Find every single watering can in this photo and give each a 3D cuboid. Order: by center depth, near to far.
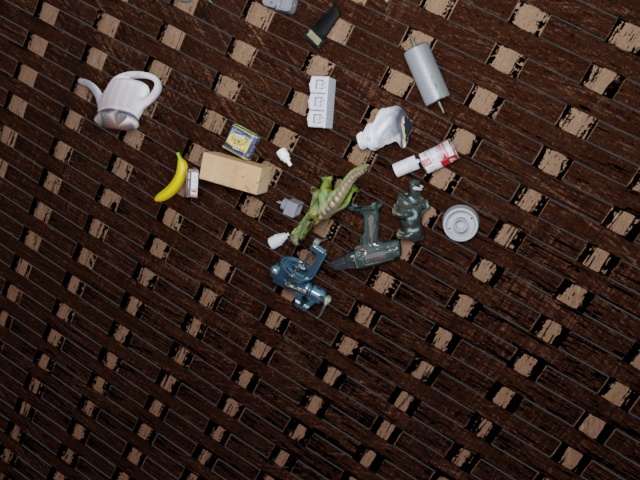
[{"bbox_3d":[-0.695,-0.472,1.735,0.347,0.102,0.228,2,65,17],"label":"watering can"}]

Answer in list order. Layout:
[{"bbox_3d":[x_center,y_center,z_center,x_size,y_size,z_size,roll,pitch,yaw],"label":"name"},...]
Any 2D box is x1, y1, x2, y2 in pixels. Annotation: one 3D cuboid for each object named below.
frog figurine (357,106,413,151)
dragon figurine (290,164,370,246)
[{"bbox_3d":[0.181,-0.330,1.522,0.159,0.121,0.140,2,67,24],"label":"frog figurine"},{"bbox_3d":[0.005,-0.076,1.514,0.122,0.405,0.247,34,68,-8],"label":"dragon figurine"}]
